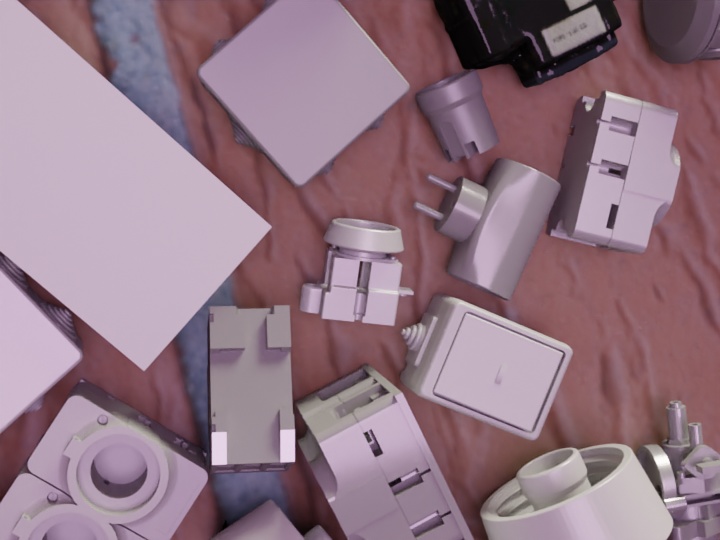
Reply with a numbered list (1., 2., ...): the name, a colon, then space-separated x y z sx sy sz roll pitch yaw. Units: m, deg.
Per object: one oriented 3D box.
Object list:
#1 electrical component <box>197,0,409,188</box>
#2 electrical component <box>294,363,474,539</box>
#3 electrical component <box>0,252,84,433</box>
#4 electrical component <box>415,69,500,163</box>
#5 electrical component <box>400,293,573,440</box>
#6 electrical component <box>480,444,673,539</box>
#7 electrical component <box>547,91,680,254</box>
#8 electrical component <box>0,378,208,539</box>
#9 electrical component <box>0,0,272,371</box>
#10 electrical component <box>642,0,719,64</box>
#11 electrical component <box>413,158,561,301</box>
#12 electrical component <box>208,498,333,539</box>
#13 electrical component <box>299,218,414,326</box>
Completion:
1. electrical component: -0.035 -0.108 0.627 0.100 0.048 0.099 -43 99 -5
2. electrical component: 0.027 0.157 0.626 0.060 0.105 0.186 -27 98 -7
3. electrical component: -0.216 0.043 0.604 0.100 0.048 0.099 -43 100 -5
4. electrical component: 0.060 -0.093 0.650 0.040 0.040 0.046 -26 103 -8
5. electrical component: 0.071 0.056 0.650 0.096 0.061 0.061 23 89 -11
6. electrical component: 0.124 0.142 0.645 0.108 0.108 0.060 -25 92 -8
7. electrical component: 0.159 -0.058 0.664 0.056 0.050 0.089 13 91 -10
8. electrical component: -0.164 0.152 0.614 0.089 0.062 0.150 33 88 -10
9. electrical component: -0.156 -0.047 0.603 0.186 0.060 0.105 42 86 -10
10. electrical component: 0.210 -0.166 0.652 0.051 0.080 0.080 -4 94 -15
11. electrical component: 0.071 -0.032 0.654 0.079 0.043 0.077 25 89 -11
12. electrical component: -0.035 0.181 0.619 0.060 0.108 0.108 -38 99 -12
13. electrical component: 0.000 0.000 0.643 0.066 0.048 0.055 6 100 -11
